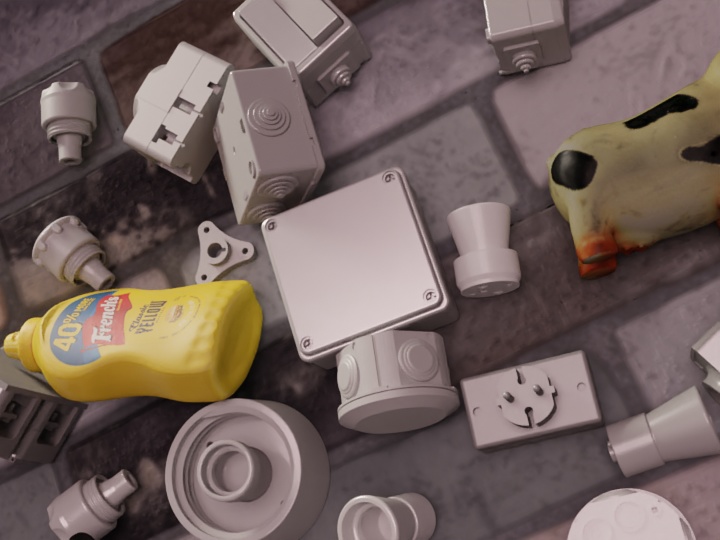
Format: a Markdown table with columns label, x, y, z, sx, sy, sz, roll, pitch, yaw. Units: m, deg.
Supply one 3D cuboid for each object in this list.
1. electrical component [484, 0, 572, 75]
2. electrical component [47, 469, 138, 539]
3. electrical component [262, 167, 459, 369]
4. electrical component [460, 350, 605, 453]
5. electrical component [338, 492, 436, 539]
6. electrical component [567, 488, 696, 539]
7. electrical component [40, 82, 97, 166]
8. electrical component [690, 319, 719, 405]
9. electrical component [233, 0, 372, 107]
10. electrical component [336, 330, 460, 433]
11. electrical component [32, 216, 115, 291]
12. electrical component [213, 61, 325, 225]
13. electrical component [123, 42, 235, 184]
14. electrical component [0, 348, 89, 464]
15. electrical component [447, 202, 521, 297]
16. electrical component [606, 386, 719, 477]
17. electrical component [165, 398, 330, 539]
| label | x | y | z | sx | sy | sz | roll | pitch | yaw |
| --- | --- | --- | --- | --- | --- | --- | --- | --- | --- |
| electrical component | 0.120 | -0.185 | 0.761 | 0.061 | 0.062 | 0.096 | -10 | 73 | 14 |
| electrical component | -0.188 | 0.168 | 0.769 | 0.062 | 0.043 | 0.043 | -37 | 69 | 3 |
| electrical component | 0.000 | 0.000 | 0.751 | 0.109 | 0.056 | 0.108 | -22 | 71 | 10 |
| electrical component | 0.108 | 0.083 | 0.687 | 0.083 | 0.076 | 0.047 | -15 | 72 | 12 |
| electrical component | 0.021 | 0.165 | 0.696 | 0.044 | 0.065 | 0.044 | -3 | 85 | 31 |
| electrical component | 0.166 | 0.174 | 0.659 | 0.080 | 0.051 | 0.080 | -4 | 75 | 15 |
| electrical component | -0.232 | -0.115 | 0.856 | 0.043 | 0.043 | 0.062 | -10 | 74 | 14 |
| electrical component | 0.251 | 0.069 | 0.662 | 0.056 | 0.050 | 0.089 | -45 | 68 | 1 |
| electrical component | -0.040 | -0.173 | 0.806 | 0.062 | 0.061 | 0.096 | -42 | 69 | 2 |
| electrical component | 0.023 | 0.075 | 0.712 | 0.080 | 0.080 | 0.051 | -14 | 67 | 13 |
| electrical component | -0.215 | -0.008 | 0.824 | 0.062 | 0.048 | 0.048 | 38 | 89 | 15 |
| electrical component | -0.068 | -0.088 | 0.771 | 0.048 | 0.099 | 0.099 | -10 | 70 | -20 |
| electrical component | -0.135 | -0.122 | 0.826 | 0.056 | 0.050 | 0.089 | 28 | 85 | 21 |
| electrical component | -0.312 | 0.076 | 0.796 | 0.186 | 0.105 | 0.060 | 27 | 85 | 21 |
| electrical component | 0.085 | -0.013 | 0.735 | 0.045 | 0.045 | 0.055 | -11 | 74 | 13 |
| electrical component | 0.189 | 0.105 | 0.677 | 0.065 | 0.044 | 0.044 | -23 | 71 | 15 |
| electrical component | -0.081 | 0.139 | 0.736 | 0.108 | 0.060 | 0.108 | -4 | 75 | 15 |
